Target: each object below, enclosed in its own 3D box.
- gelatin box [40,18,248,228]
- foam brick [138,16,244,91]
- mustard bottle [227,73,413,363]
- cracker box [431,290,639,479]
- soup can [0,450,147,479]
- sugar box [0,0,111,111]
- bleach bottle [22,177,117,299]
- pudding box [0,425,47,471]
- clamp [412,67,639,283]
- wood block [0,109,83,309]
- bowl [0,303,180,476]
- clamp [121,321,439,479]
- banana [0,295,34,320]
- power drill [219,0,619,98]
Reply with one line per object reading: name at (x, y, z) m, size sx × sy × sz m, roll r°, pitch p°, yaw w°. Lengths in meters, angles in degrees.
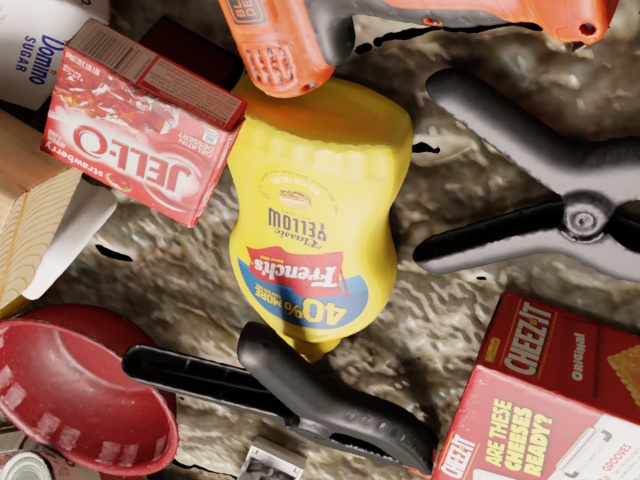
gelatin box at (-0.087, -0.055, 0.522) m, size 0.089 × 0.030 × 0.073 m, roll 29°, pitch 137°, yaw -1°
foam brick at (-0.081, -0.067, 0.569) m, size 0.051 × 0.053 × 0.078 m, roll 28°, pitch 136°, yaw 0°
mustard bottle at (-0.004, 0.001, 0.591) m, size 0.096 × 0.058 × 0.192 m, roll 16°, pitch 136°, yaw 14°
cracker box at (0.180, 0.135, 0.617) m, size 0.214 × 0.072 × 0.164 m, roll 20°, pitch 136°, yaw 10°
soup can at (-0.193, 0.201, 0.837) m, size 0.069 × 0.068 × 0.102 m, roll -10°, pitch 163°, yaw 33°
sugar box at (-0.202, -0.127, 0.524) m, size 0.175 × 0.048 × 0.094 m, roll 14°, pitch 147°, yaw -35°
bleach bottle at (-0.246, -0.070, 0.639) m, size 0.250 × 0.068 × 0.103 m, roll 40°, pitch 150°, yaw -10°
pudding box at (-0.238, 0.206, 0.919) m, size 0.090 × 0.039 × 0.113 m, roll -16°, pitch 122°, yaw 37°
clamp at (0.124, -0.012, 0.527) m, size 0.171 × 0.039 × 0.120 m, roll 19°, pitch 138°, yaw 9°
wood block at (-0.243, -0.048, 0.557) m, size 0.206 × 0.090 × 0.091 m, roll 30°, pitch 110°, yaw 2°
bowl at (-0.163, 0.097, 0.766) m, size 0.162 × 0.055 × 0.162 m, roll 14°, pitch 135°, yaw 14°
clamp at (-0.014, 0.103, 0.671) m, size 0.209 × 0.036 × 0.165 m, roll 30°, pitch 156°, yaw -33°
banana at (-0.294, 0.038, 0.768) m, size 0.198 × 0.037 × 0.069 m, roll 12°, pitch 93°, yaw 14°
power drill at (0.024, -0.144, 0.441) m, size 0.188 × 0.057 × 0.184 m, roll 3°, pitch 136°, yaw 28°
